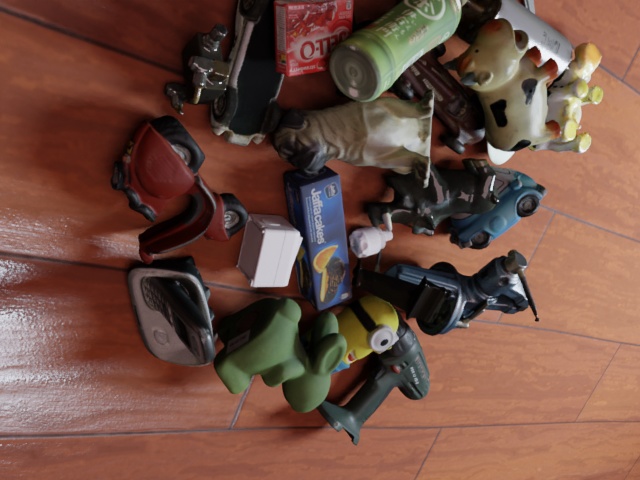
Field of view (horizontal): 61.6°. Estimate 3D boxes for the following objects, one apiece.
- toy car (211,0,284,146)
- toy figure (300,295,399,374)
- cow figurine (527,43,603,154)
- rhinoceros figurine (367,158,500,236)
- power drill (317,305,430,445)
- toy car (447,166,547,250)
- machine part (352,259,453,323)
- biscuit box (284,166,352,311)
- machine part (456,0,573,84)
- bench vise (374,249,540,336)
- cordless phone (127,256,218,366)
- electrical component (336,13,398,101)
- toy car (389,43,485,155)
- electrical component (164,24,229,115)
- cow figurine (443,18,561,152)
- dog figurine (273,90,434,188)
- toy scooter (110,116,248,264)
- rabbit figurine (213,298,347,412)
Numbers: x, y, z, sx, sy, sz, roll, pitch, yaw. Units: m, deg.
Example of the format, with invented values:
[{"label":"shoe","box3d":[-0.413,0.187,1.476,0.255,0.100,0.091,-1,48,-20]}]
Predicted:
[{"label":"toy car","box3d":[-0.070,-0.204,0.609,0.073,0.056,0.201,6,112,-39]},{"label":"toy figure","box3d":[0.034,0.149,0.816,0.180,0.089,0.082,-25,171,13]},{"label":"cow figurine","box3d":[0.382,-0.221,0.845,0.068,0.098,0.167,18,85,-31]},{"label":"rhinoceros figurine","box3d":[0.162,-0.063,0.782,0.190,0.073,0.112,-9,102,0]},{"label":"power drill","box3d":[0.088,0.232,0.912,0.207,0.086,0.231,-46,130,-11]},{"label":"toy car","box3d":[0.261,-0.063,0.850,0.162,0.109,0.103,-37,102,5]},{"label":"machine part","box3d":[0.110,0.072,0.768,0.139,0.039,0.084,23,134,0]},{"label":"biscuit box","box3d":[-0.002,-0.002,0.746,0.063,0.059,0.202,-20,122,-20]},{"label":"machine part","box3d":[0.272,-0.281,0.748,0.243,0.079,0.079,15,106,-33]},{"label":"bench vise","box3d":[0.196,0.075,0.833,0.240,0.223,0.129,15,63,-19]},{"label":"cordless phone","box3d":[-0.156,0.110,0.638,0.089,0.184,0.146,-18,121,-26]},{"label":"electrical component","box3d":[0.045,-0.241,0.661,0.075,0.048,0.119,-27,126,-16]},{"label":"toy car","box3d":[0.176,-0.200,0.753,0.202,0.053,0.089,34,98,-38]},{"label":"electrical component","box3d":[-0.130,-0.175,0.567,0.045,0.102,0.078,-8,95,-33]},{"label":"cow figurine","box3d":[0.243,-0.200,0.711,0.127,0.086,0.194,-25,133,3]},{"label":"dog figurine","box3d":[0.048,-0.134,0.693,0.191,0.172,0.121,3,89,12]},{"label":"toy scooter","box3d":[-0.175,-0.044,0.619,0.135,0.075,0.183,-37,131,-7]},{"label":"rabbit figurine","box3d":[-0.040,0.159,0.743,0.159,0.121,0.170,-36,115,4]}]
